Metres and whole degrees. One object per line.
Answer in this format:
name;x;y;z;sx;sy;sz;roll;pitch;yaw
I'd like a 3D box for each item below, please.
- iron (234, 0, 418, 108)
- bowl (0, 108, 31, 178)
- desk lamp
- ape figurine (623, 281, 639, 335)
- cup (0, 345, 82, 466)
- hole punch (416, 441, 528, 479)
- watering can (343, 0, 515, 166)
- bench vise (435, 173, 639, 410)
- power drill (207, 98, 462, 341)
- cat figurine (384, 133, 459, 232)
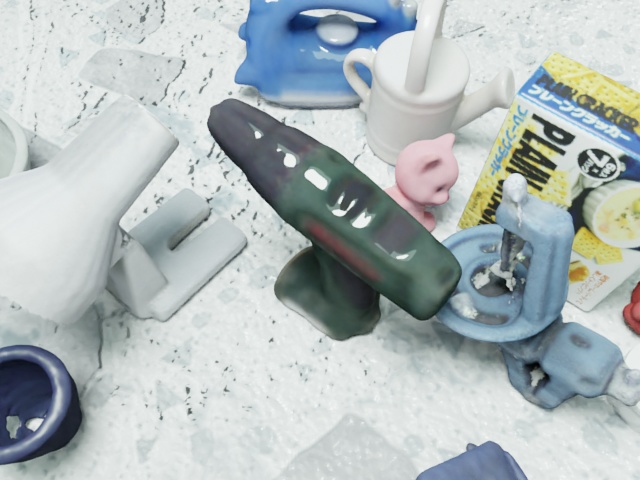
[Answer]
iron;0.027;-0.243;0.666;0.258;0.141;0.118;-1;61;-2
bowl;-0.375;-0.058;0.593;0.167;0.075;0.167;1;61;-1
desk lamp;-0.178;-0.012;0.493;0.117;0.213;0.203;37;67;18
ape figurine;0.332;0.056;0.538;0.078;0.092;0.076;-14;62;-8
cup;-0.251;0.139;0.477;0.117;0.095;0.092;22;63;11
hole punch;0.127;0.217;0.446;0.101;0.091;0.108;-22;64;-13
watering can;0.112;-0.171;0.599;0.173;0.194;0.101;-1;61;-2
bench vise;0.182;0.039;0.471;0.207;0.220;0.121;22;63;11
power drill;0.005;0.002;0.493;0.229;0.208;0.076;33;66;16
cat figurine;0.086;-0.054;0.577;0.128;0.118;0.067;-22;64;-13
